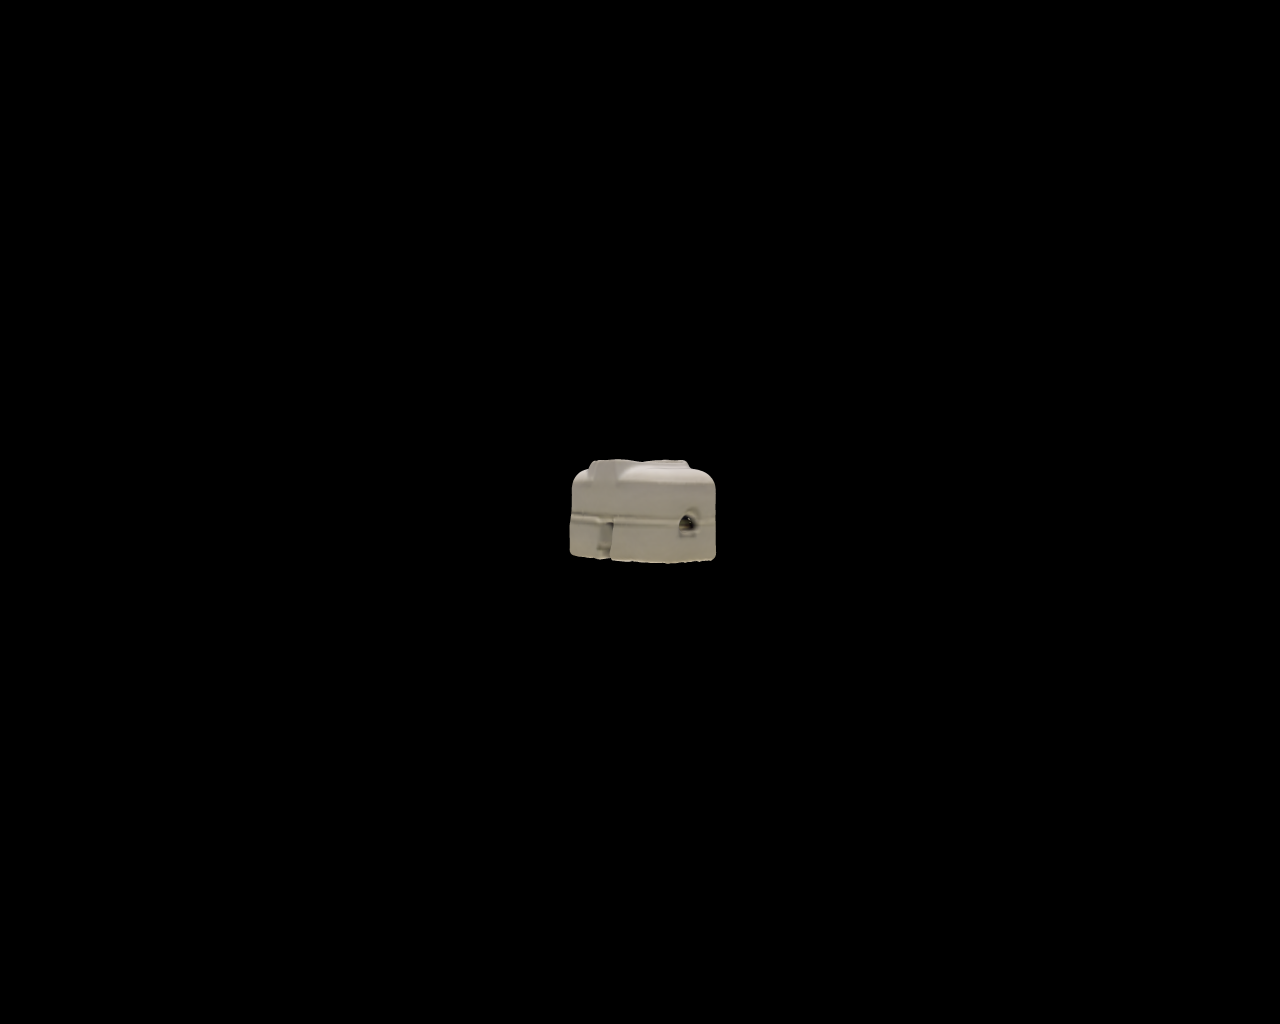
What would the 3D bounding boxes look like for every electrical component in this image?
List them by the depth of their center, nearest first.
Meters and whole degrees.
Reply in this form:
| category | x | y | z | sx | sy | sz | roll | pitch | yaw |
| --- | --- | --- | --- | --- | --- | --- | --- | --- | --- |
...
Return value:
| category | x | y | z | sx | sy | sz | roll | pitch | yaw |
| --- | --- | --- | --- | --- | --- | --- | --- | --- | --- |
| electrical component | 0.001 | -0.003 | 0.650 | 0.054 | 0.059 | 0.095 | -2 | 3 | -36 |
